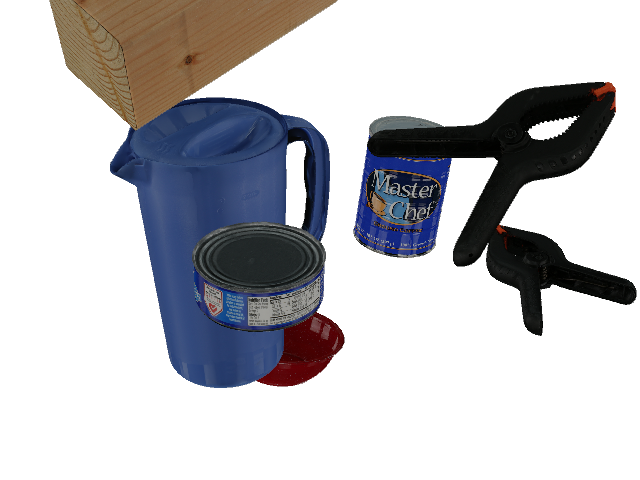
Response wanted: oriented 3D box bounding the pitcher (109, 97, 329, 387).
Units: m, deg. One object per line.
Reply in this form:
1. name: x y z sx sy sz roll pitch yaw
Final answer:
1. pitcher: -0.080 0.004 0.941 0.149 0.243 0.144 10 34 18

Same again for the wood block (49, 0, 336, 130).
1. wood block: -0.084 -0.185 0.781 0.205 0.090 0.091 -37 -26 -23

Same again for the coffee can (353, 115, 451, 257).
1. coffee can: 0.099 -0.065 1.276 0.102 0.140 0.103 6 28 -3

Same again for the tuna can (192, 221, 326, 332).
1. tuna can: -0.040 0.023 0.690 0.086 0.034 0.086 1 30 -1

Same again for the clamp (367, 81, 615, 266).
1. clamp: 0.162 -0.069 0.898 0.210 0.165 0.036 -22 -39 -2

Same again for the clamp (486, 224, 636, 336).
1. clamp: 0.230 0.031 1.067 0.120 0.039 0.171 -7 33 -15

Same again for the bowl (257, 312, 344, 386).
1. bowl: -0.052 0.140 1.362 0.162 0.055 0.162 5 22 -2
